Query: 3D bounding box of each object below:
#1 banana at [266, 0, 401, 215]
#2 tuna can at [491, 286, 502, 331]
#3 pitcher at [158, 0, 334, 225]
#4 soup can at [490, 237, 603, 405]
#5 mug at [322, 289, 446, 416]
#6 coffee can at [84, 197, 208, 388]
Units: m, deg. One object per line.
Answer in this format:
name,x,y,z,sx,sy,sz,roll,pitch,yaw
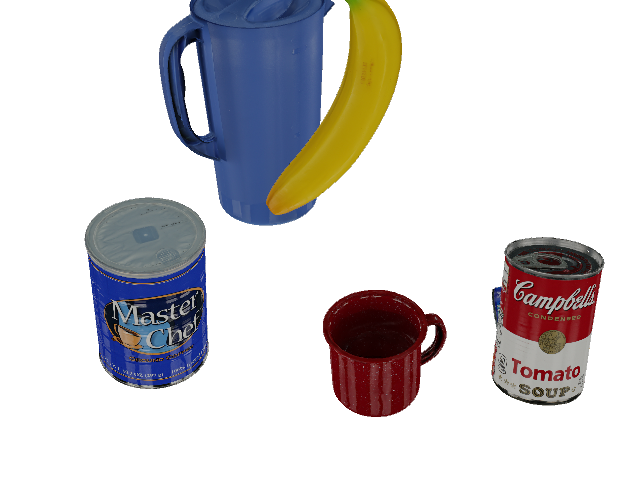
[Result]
banana,0.015,-0.098,0.758,0.069,0.198,0.037,7,37,-15
tuna can,0.224,0.093,1.234,0.034,0.086,0.086,-12,-3,15
pitcher,-0.069,-0.137,1.101,0.149,0.243,0.145,7,35,12
soup can,0.160,0.057,0.759,0.068,0.102,0.068,2,22,-1
mug,0.061,0.101,0.972,0.117,0.081,0.093,-19,42,-17
coffee can,-0.152,0.047,0.953,0.103,0.140,0.103,2,40,-2
